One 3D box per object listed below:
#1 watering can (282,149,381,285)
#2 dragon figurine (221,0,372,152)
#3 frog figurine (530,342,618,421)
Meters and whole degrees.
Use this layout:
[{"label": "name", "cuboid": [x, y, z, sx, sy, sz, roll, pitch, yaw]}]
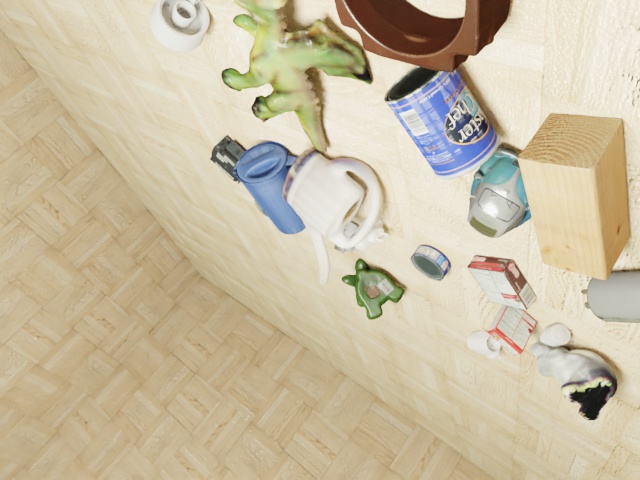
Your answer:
[{"label": "watering can", "cuboid": [0.003, -0.058, 1.149, 0.226, 0.340, 0.105, 42, 42, 14]}, {"label": "dragon figurine", "cuboid": [-0.023, -0.276, 0.874, 0.243, 0.124, 0.404, 11, -20, 43]}, {"label": "frog figurine", "cuboid": [0.507, 0.254, 1.033, 0.137, 0.121, 0.163, 24, 25, -16]}]
